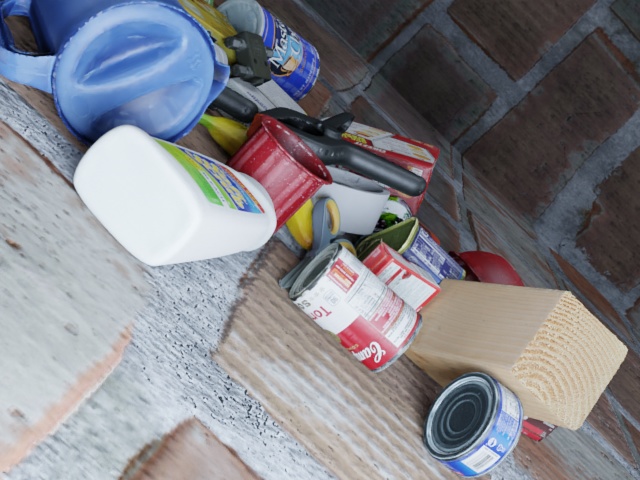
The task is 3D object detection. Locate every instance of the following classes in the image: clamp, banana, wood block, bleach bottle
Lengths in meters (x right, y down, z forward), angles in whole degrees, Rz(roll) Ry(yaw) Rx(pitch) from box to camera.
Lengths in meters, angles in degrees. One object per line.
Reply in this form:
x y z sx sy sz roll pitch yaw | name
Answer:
-0.143 -0.175 1.135 0.171 0.039 0.120 28 -5 -38 | clamp
-0.058 -0.065 1.123 0.198 0.037 0.069 46 39 15 | banana
0.173 0.101 1.000 0.090 0.090 0.206 42 -15 -18 | wood block
-0.096 -0.033 0.856 0.102 0.068 0.250 48 12 8 | bleach bottle
0.003 -0.114 1.185 0.209 0.036 0.165 12 26 -36 | clamp

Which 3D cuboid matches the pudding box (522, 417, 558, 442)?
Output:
0.212 0.168 1.212 0.089 0.039 0.113 32 18 -41 | pudding box

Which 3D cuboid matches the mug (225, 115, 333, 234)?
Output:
-0.043 -0.057 1.032 0.093 0.081 0.117 52 16 26 | mug

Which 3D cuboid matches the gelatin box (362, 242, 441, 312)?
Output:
0.065 0.050 1.056 0.089 0.073 0.030 31 19 -43 | gelatin box

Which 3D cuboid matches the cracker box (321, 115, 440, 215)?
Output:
0.064 -0.100 1.382 0.164 0.072 0.213 18 14 5 | cracker box

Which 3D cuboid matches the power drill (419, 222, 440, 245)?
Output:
0.147 0.053 1.319 0.184 0.057 0.188 38 14 -38 | power drill

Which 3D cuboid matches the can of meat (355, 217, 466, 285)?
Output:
0.091 0.032 1.132 0.084 0.102 0.057 43 52 -18 | can of meat

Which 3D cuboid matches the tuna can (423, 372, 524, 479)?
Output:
0.129 0.156 0.906 0.033 0.086 0.086 37 16 -26 | tuna can

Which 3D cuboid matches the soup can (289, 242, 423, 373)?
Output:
0.031 0.059 0.942 0.102 0.068 0.068 42 14 -11 | soup can

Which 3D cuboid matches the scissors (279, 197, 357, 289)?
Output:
-0.007 0.001 1.037 0.201 0.016 0.096 7 70 -68 | scissors

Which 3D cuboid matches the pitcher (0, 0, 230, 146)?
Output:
-0.195 -0.187 0.908 0.149 0.145 0.243 49 4 -43 | pitcher

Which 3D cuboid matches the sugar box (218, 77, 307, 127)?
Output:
-0.071 -0.160 1.335 0.093 0.048 0.176 45 17 1 | sugar box

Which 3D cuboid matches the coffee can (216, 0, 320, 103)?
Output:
-0.080 -0.256 1.461 0.140 0.103 0.103 27 22 -52 | coffee can

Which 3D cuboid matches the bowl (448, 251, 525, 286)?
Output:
0.230 0.072 1.386 0.162 0.055 0.162 60 -6 9 | bowl
